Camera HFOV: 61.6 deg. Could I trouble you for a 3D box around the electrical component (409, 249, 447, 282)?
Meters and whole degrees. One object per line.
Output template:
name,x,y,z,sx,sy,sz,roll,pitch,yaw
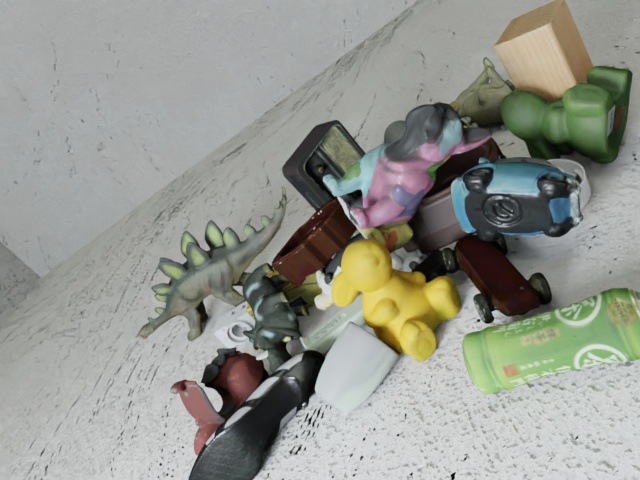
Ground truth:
electrical component,0.177,0.042,0.832,0.063,0.021,0.094,-40,23,-5

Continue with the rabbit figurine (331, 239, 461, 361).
rabbit figurine,0.088,0.060,0.739,0.122,0.173,0.162,-50,30,-16

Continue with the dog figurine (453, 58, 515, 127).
dog figurine,0.314,-0.255,1.110,0.190,0.121,0.172,-43,16,27

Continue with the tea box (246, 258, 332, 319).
tea box,-0.052,0.088,1.017,0.170,0.068,0.098,-33,24,15

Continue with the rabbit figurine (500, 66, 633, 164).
rabbit figurine,0.362,-0.181,0.810,0.170,0.158,0.121,19,56,41

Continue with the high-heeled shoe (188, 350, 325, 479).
high-heeled shoe,-0.091,0.252,0.775,0.249,0.086,0.145,-37,12,7

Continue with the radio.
radio,0.045,-0.101,1.025,0.131,0.229,0.073,-49,21,-15

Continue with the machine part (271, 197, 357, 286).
machine part,-0.002,-0.003,0.911,0.179,0.056,0.179,-44,10,10

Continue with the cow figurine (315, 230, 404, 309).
cow figurine,0.049,0.045,0.900,0.167,0.098,0.068,-32,-2,9

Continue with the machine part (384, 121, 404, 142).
machine part,0.193,-0.211,1.203,0.079,0.079,0.243,-33,25,11

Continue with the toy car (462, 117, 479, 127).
toy car,0.230,-0.163,1.063,0.202,0.073,0.056,-36,23,6

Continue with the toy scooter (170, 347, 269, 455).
toy scooter,-0.158,0.231,0.825,0.075,0.135,0.184,-21,28,39

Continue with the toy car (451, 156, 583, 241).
toy car,0.264,-0.066,0.715,0.162,0.109,0.103,0,40,34

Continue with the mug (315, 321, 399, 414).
mug,0.037,0.171,0.727,0.107,0.080,0.110,-54,31,-11

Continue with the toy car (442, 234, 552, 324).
toy car,0.228,0.048,0.709,0.089,0.053,0.202,-18,25,2

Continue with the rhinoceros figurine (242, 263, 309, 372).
rhinoceros figurine,-0.084,0.129,0.903,0.112,0.073,0.190,-34,52,12

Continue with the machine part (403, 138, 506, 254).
machine part,0.214,-0.078,0.891,0.201,0.087,0.201,-26,21,25

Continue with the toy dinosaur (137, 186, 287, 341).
toy dinosaur,-0.223,0.068,1.140,0.471,0.198,0.105,-35,27,11

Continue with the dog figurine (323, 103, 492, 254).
dog figurine,0.131,-0.092,0.751,0.219,0.191,0.109,-36,53,4
